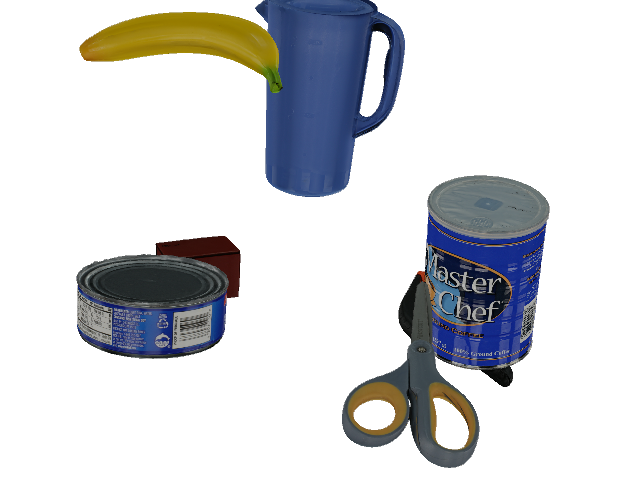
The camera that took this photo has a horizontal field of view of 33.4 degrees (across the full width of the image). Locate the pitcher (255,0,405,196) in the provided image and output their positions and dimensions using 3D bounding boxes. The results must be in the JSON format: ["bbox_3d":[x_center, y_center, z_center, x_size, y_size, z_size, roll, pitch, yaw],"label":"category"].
[{"bbox_3d":[0.003,-0.180,1.318,0.144,0.243,0.149,-9,28,-28],"label":"pitcher"}]

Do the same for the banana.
[{"bbox_3d":[-0.117,-0.177,0.953,0.198,0.037,0.069,10,46,17],"label":"banana"}]

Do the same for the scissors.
[{"bbox_3d":[0.052,0.085,0.736,0.096,0.016,0.202,-1,30,-10],"label":"scissors"}]

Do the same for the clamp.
[{"bbox_3d":[0.141,0.102,1.162,0.120,0.171,0.039,4,-44,-6],"label":"clamp"}]

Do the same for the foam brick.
[{"bbox_3d":[-0.126,0.030,1.097,0.078,0.051,0.053,-6,21,-19],"label":"foam brick"}]

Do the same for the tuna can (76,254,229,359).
[{"bbox_3d":[-0.096,0.037,0.610,0.086,0.034,0.086,4,16,-1],"label":"tuna can"}]

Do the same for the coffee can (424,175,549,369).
[{"bbox_3d":[0.142,0.028,0.940,0.103,0.140,0.103,0,30,0],"label":"coffee can"}]
